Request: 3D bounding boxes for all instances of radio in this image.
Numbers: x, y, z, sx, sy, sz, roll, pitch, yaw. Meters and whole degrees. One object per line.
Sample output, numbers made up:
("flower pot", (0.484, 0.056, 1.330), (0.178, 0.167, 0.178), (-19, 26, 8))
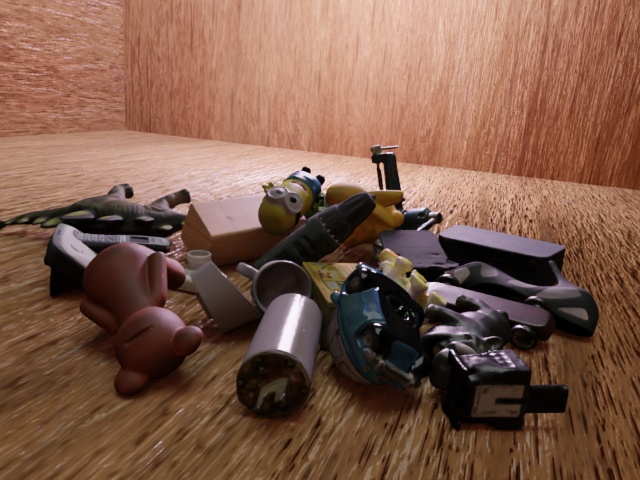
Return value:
("radio", (0.354, 0.032, 1.074), (0.230, 0.073, 0.131), (13, 18, 34))

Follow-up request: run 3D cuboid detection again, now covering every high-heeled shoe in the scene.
("high-heeled shoe", (0.297, 0.107, 0.849), (0.249, 0.086, 0.145), (-13, 49, 11))

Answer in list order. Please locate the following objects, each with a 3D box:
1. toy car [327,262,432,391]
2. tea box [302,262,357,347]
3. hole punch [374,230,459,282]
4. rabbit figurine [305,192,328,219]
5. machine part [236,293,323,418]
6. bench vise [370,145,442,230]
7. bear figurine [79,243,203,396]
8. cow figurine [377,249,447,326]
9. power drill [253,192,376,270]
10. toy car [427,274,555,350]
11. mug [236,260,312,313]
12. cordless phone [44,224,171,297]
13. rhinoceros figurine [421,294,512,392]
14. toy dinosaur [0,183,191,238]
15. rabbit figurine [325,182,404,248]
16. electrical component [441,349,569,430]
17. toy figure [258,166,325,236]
("toy car", (0.061, 0.113, 0.629), (0.109, 0.103, 0.162), (33, 30, -24))
("tea box", (0.032, 0.088, 0.774), (0.098, 0.068, 0.170), (3, 14, -13))
("hole punch", (0.159, 0.049, 0.953), (0.142, 0.092, 0.116), (4, 32, -9))
("rabbit figurine", (-0.025, -0.051, 1.189), (0.159, 0.121, 0.170), (33, 10, 17))
("machine part", (-0.041, 0.123, 0.612), (0.079, 0.079, 0.243), (5, 16, 2))
("bench vise", (0.160, -0.094, 1.196), (0.129, 0.240, 0.224), (-13, 7, -40))
("bear figurine", (-0.204, 0.094, 0.645), (0.196, 0.120, 0.131), (46, -7, 31))
("cow figurine", (0.113, 0.078, 0.812), (0.068, 0.098, 0.167), (40, 7, -21))
("power drill", (-0.002, -0.003, 0.924), (0.232, 0.086, 0.207), (-37, 7, 3))
("toy car", (0.241, 0.107, 0.800), (0.202, 0.053, 0.089), (12, 38, 29))
("mug", (-0.074, 0.067, 0.785), (0.109, 0.080, 0.107), (23, -8, -10))
("cordless phone", (-0.328, 0.027, 0.852), (0.184, 0.088, 0.147), (-1, 16, -20))
("rhinoceros figurine", (0.180, 0.132, 0.672), (0.112, 0.073, 0.190), (27, 23, 30))
("toy dinosaur", (-0.422, -0.041, 1.055), (0.472, 0.105, 0.198), (-2, 18, 13))
("rabbit figurine", (0.082, -0.056, 1.060), (0.163, 0.122, 0.173), (8, -17, 39))
("electrical component", (0.194, 0.156, 0.565), (0.119, 0.074, 0.048), (-2, 17, -8))
("toy figure", (-0.048, -0.073, 0.989), (0.082, 0.089, 0.180), (10, 28, 16))
